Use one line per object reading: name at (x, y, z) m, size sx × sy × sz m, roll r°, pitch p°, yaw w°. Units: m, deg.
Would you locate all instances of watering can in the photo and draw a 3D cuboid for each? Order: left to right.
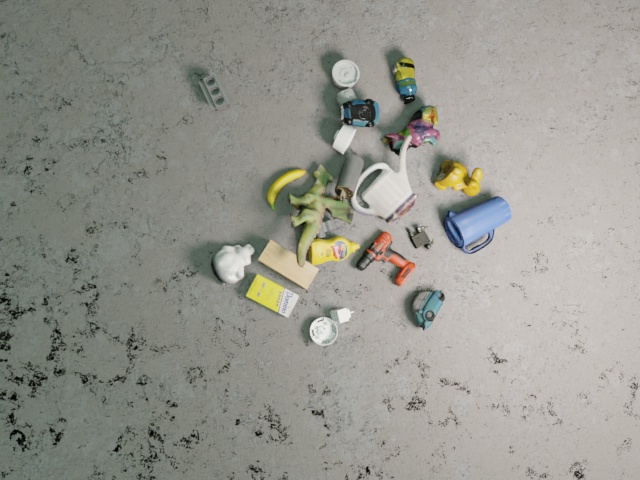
watering can at (0.278, -0.212, 1.953) m, size 0.346 × 0.104 × 0.224 m, roll -44°, pitch 88°, yaw 9°

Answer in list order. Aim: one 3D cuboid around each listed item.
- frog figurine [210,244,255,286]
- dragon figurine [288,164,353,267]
frog figurine at (-0.308, 0.079, 1.862) m, size 0.159 × 0.121 × 0.139 m, roll -28°, pitch 68°, yaw 3°
dragon figurine at (0.006, -0.095, 1.889) m, size 0.243 × 0.120 × 0.418 m, roll -5°, pitch 64°, yaw -9°
